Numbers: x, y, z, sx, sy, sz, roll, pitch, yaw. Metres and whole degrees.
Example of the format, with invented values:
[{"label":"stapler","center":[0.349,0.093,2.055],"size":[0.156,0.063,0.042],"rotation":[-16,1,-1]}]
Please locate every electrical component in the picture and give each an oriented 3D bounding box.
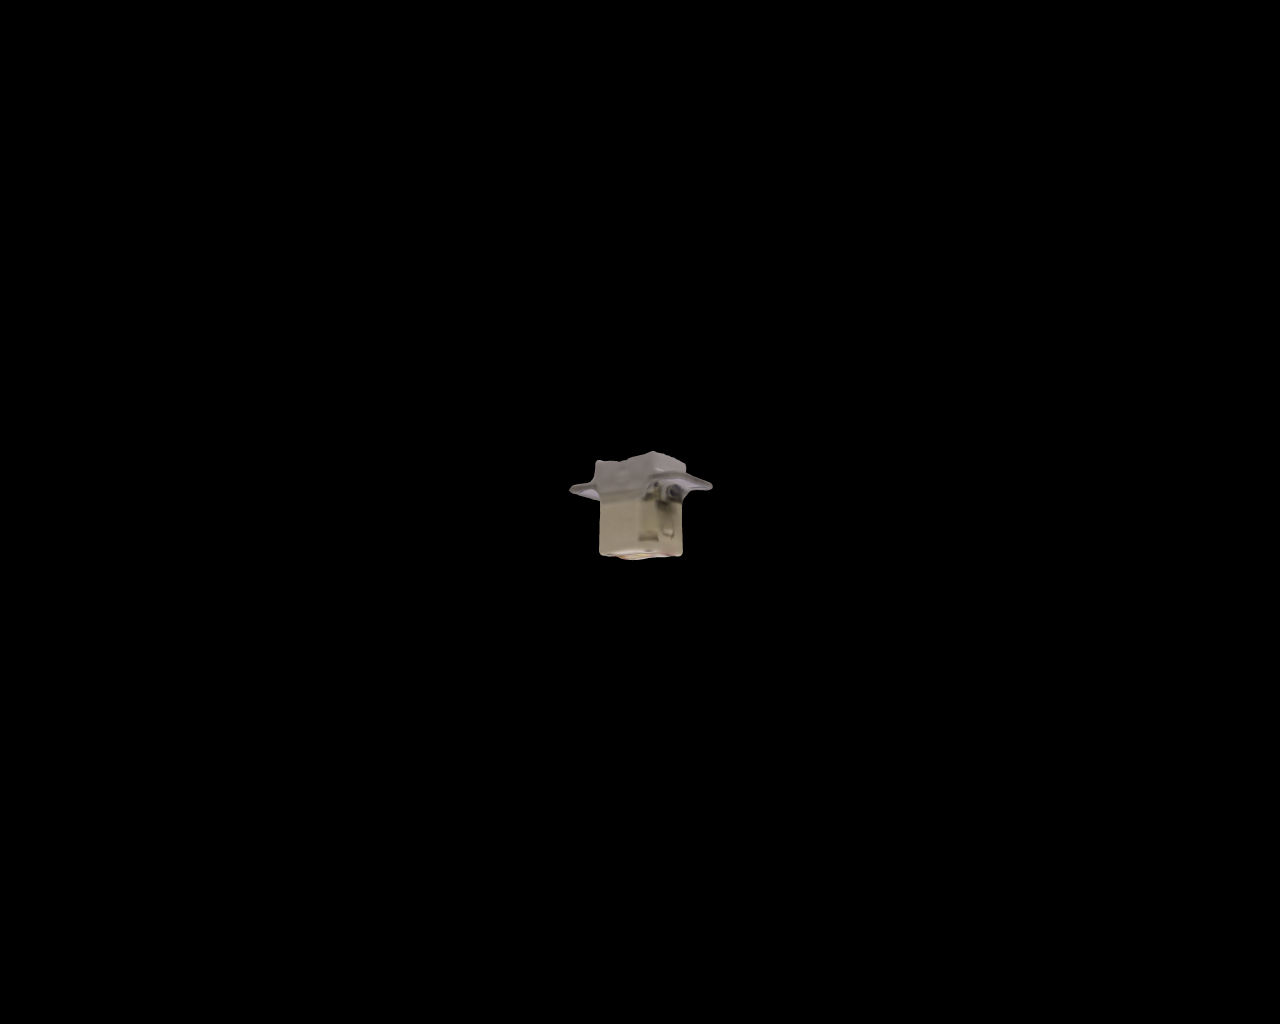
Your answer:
[{"label":"electrical component","center":[0.001,-0.003,0.650],"size":[0.081,0.064,0.042],"rotation":[-8,-14,35]}]
